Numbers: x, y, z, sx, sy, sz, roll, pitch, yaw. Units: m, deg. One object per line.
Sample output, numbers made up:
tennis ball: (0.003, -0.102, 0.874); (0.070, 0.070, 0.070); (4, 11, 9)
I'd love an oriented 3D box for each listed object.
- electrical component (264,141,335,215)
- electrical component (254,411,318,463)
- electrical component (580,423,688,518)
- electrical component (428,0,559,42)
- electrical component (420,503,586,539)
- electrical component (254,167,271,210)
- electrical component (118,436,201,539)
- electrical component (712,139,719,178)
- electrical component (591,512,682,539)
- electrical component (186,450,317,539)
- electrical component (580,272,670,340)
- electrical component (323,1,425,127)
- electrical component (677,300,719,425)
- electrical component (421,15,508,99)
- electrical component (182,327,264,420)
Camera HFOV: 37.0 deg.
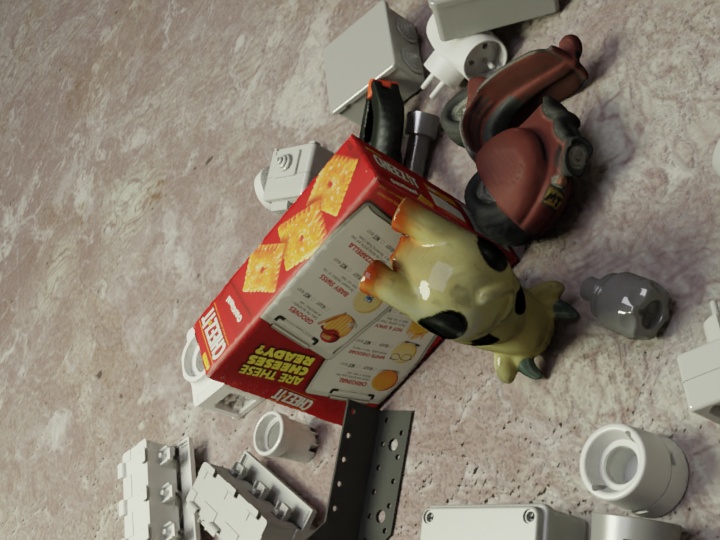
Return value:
electrical component: (-0.045, -0.078, 1.014); (0.062, 0.096, 0.061); (-4, 69, 47)
electrical component: (-0.065, 0.150, 0.959); (0.040, 0.046, 0.040); (-25, 54, 39)
electrical component: (0.176, 0.129, 0.697); (0.055, 0.047, 0.055); (-25, 54, 39)
electrical component: (0.109, -0.264, 0.935); (0.109, 0.056, 0.108); (-14, 54, 8)
electrical component: (0.094, 0.218, 0.736); (0.109, 0.056, 0.108); (-13, 61, 44)
electrical component: (-0.074, -0.089, 1.094); (0.055, 0.048, 0.066); (-24, 54, 30)
electrical component: (-0.196, 0.231, 1.051); (0.079, 0.063, 0.121); (-37, 47, 30)
electrical component: (0.266, -0.069, 0.702); (0.055, 0.048, 0.066); (40, 102, 42)
electrical component: (0.171, 0.179, 0.672); (0.055, 0.055, 0.047); (-5, 71, 47)
electrical component: (-0.098, 0.217, 0.948); (0.121, 0.063, 0.078); (27, 92, 51)
electrical component: (0.181, 0.022, 0.751); (0.062, 0.043, 0.043); (27, 92, 52)
electrical component: (0.014, -0.197, 1.048); (0.100, 0.048, 0.099); (-33, 49, 34)
electrical component: (0.237, 0.048, 0.670); (0.066, 0.047, 0.076); (-30, 50, 36)
electrical component: (0.084, -0.190, 0.969); (0.079, 0.043, 0.077); (-51, 41, 17)
electrical component: (-0.100, 0.064, 1.030); (0.150, 0.062, 0.089); (-39, 46, 29)
